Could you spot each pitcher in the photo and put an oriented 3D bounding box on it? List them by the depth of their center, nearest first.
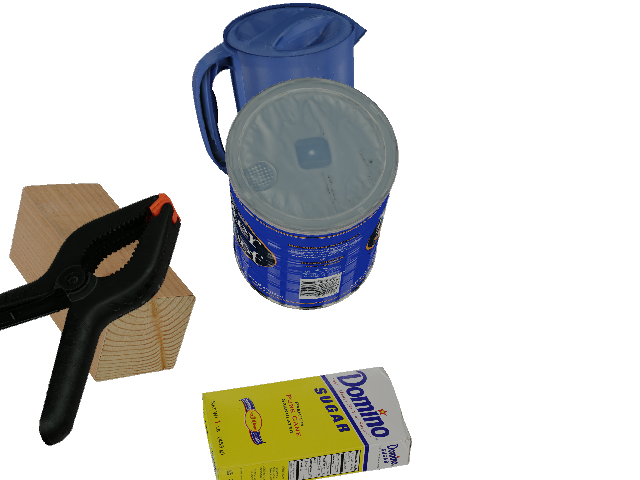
[{"bbox_3d":[-0.034,-0.115,1.126,0.149,0.243,0.144,8,36,18],"label":"pitcher"}]

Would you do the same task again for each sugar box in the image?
[{"bbox_3d":[-0.014,0.171,0.973,0.176,0.048,0.093,-10,42,-9],"label":"sugar box"}]

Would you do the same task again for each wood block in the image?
[{"bbox_3d":[-0.220,0.034,1.054,0.090,0.091,0.206,-5,36,-40],"label":"wood block"}]

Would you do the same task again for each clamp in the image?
[{"bbox_3d":[-0.193,0.040,0.818,0.165,0.209,0.036,22,-29,29],"label":"clamp"}]

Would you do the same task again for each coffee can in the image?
[{"bbox_3d":[-0.008,-0.026,0.692,0.103,0.103,0.140,0,-23,-2],"label":"coffee can"}]
